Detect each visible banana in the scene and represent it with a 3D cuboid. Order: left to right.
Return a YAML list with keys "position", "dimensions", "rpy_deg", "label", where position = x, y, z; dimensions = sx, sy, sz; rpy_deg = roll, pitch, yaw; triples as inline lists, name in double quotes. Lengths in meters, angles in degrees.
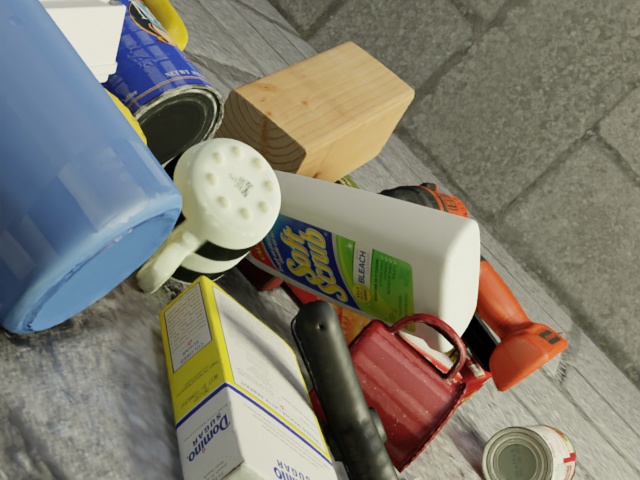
- position: [-0.168, -0.223, 0.995]
  dimensions: [0.069, 0.037, 0.198]
  rpy_deg: [33, 17, -50]
  label: "banana"

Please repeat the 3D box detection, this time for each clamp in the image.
- position: [0.018, 0.115, 0.671]
  dimensions: [0.120, 0.039, 0.171]
  rpy_deg: [-105, 177, -87]
  label: "clamp"
- position: [0.101, 0.027, 0.998]
  dimensions: [0.164, 0.036, 0.210]
  rpy_deg: [43, 18, -22]
  label: "clamp"

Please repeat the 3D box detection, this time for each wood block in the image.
- position: [-0.008, -0.107, 1.004]
  dimensions: [0.090, 0.091, 0.205]
  rpy_deg: [40, 37, 12]
  label: "wood block"

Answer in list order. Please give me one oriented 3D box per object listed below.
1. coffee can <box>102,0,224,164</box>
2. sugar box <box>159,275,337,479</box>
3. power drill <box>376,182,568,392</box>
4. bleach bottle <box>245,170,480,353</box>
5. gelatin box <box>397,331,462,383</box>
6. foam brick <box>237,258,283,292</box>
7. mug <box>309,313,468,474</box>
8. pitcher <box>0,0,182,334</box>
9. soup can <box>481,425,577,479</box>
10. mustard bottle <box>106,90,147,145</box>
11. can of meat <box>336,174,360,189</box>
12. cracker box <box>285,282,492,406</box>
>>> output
- position: [-0.156, -0.128, 0.836]
  dimensions: [0.140, 0.103, 0.102]
  rpy_deg: [51, 13, 22]
  label: "coffee can"
- position: [-0.040, 0.102, 0.602]
  dimensions: [0.093, 0.048, 0.176]
  rpy_deg: [43, 15, -29]
  label: "sugar box"
- position: [0.121, 0.033, 0.888]
  dimensions: [0.188, 0.057, 0.184]
  rpy_deg: [56, 20, 14]
  label: "power drill"
- position: [-0.005, 0.001, 0.819]
  dimensions: [0.251, 0.102, 0.068]
  rpy_deg: [17, 42, 25]
  label: "bleach bottle"
- position: [0.057, 0.107, 0.845]
  dimensions: [0.089, 0.073, 0.030]
  rpy_deg: [37, 15, -37]
  label: "gelatin box"
- position: [-0.050, -0.003, 0.900]
  dimensions: [0.078, 0.053, 0.051]
  rpy_deg: [48, 12, 11]
  label: "foam brick"
- position: [0.051, 0.102, 0.753]
  dimensions: [0.081, 0.117, 0.093]
  rpy_deg: [41, 16, 3]
  label: "mug"
- position: [-0.188, -0.071, 0.522]
  dimensions: [0.243, 0.149, 0.145]
  rpy_deg: [50, -3, 6]
  label: "pitcher"
- position: [0.196, 0.207, 0.997]
  dimensions: [0.068, 0.068, 0.102]
  rpy_deg: [51, 13, 23]
  label: "soup can"
- position: [-0.158, -0.049, 0.670]
  dimensions: [0.096, 0.058, 0.191]
  rpy_deg: [36, 14, -20]
  label: "mustard bottle"
- position: [-0.019, -0.053, 1.098]
  dimensions: [0.102, 0.084, 0.057]
  rpy_deg: [51, 13, 25]
  label: "can of meat"
- position: [0.056, 0.067, 0.985]
  dimensions: [0.214, 0.072, 0.164]
  rpy_deg: [50, 14, 16]
  label: "cracker box"
